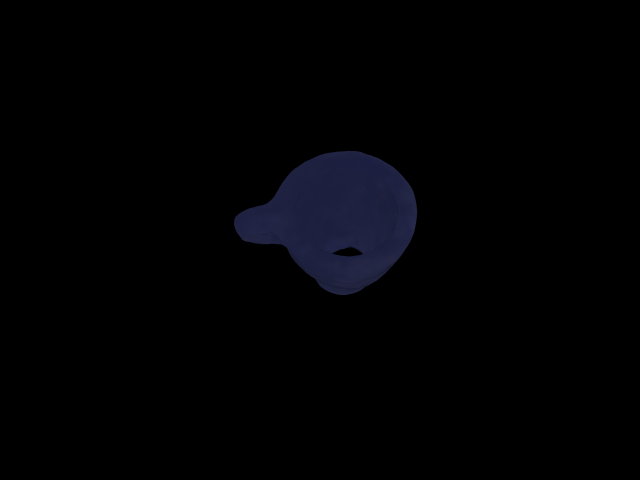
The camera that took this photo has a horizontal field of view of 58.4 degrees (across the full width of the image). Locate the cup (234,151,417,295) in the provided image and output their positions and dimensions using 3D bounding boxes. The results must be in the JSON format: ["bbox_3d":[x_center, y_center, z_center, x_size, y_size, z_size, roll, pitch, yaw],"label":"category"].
[{"bbox_3d":[0.004,0.001,0.400,0.118,0.095,0.091,-6,63,-3],"label":"cup"}]
